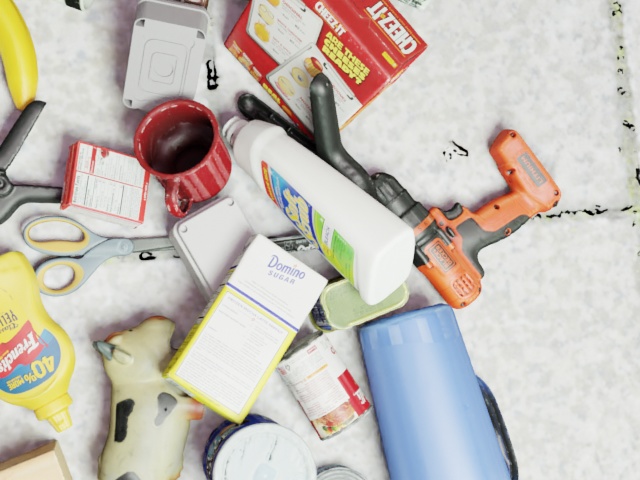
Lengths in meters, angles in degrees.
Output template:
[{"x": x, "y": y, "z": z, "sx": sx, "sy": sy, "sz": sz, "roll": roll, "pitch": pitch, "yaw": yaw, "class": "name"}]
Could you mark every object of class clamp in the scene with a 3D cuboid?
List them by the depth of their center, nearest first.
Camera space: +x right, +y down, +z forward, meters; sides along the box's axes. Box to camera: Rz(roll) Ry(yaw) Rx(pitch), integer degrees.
[{"x": -0.340, "y": -0.072, "z": 1.137, "sx": 0.171, "sy": 0.039, "sz": 0.120, "roll": -21, "pitch": 92, "yaw": -14, "class": "clamp"}, {"x": 0.009, "y": -0.089, "z": 1.156, "sx": 0.036, "sy": 0.165, "sz": 0.210, "roll": -44, "pitch": 105, "yaw": -26, "class": "clamp"}]

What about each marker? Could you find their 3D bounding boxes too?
[{"x": -0.008, "y": 0.001, "z": 1.180, "sx": 0.121, "sy": 0.020, "sz": 0.020, "roll": -8, "pitch": 86, "yaw": 11, "class": "marker"}]

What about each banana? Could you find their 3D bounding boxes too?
[{"x": -0.355, "y": -0.234, "z": 1.153, "sx": 0.070, "sy": 0.037, "sz": 0.198, "roll": -38, "pitch": 91, "yaw": 9, "class": "banana"}]

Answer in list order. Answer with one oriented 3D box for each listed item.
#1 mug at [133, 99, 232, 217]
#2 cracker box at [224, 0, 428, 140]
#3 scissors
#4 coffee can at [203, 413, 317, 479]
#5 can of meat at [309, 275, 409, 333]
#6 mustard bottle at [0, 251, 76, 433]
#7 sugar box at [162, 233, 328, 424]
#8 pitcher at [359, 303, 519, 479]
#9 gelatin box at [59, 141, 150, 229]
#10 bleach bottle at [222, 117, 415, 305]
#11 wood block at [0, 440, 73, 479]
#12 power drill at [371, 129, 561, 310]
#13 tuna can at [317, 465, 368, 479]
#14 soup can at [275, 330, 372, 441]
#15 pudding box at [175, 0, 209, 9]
[{"x": -0.143, "y": -0.080, "z": 1.137, "sx": 0.093, "sy": 0.081, "sz": 0.117, "roll": 0, "pitch": 68, "yaw": 12, "class": "mug"}, {"x": 0.001, "y": -0.206, "z": 1.122, "sx": 0.072, "sy": 0.214, "sz": 0.164, "roll": -43, "pitch": 92, "yaw": -25, "class": "cracker box"}, {"x": -0.225, "y": 0.025, "z": 1.163, "sx": 0.201, "sy": 0.016, "sz": 0.096, "roll": 12, "pitch": 87, "yaw": -13, "class": "scissors"}, {"x": -0.066, "y": 0.236, "z": 1.110, "sx": 0.102, "sy": 0.140, "sz": 0.103, "roll": 1, "pitch": 85, "yaw": -11, "class": "coffee can"}, {"x": 0.041, "y": 0.062, "z": 1.173, "sx": 0.102, "sy": 0.084, "sz": 0.057, "roll": -22, "pitch": 89, "yaw": -12, "class": "can of meat"}, {"x": -0.312, "y": 0.114, "z": 1.117, "sx": 0.096, "sy": 0.058, "sz": 0.191, "roll": -28, "pitch": 91, "yaw": -3, "class": "mustard bottle"}, {"x": -0.077, "y": 0.091, "z": 1.105, "sx": 0.093, "sy": 0.048, "sz": 0.176, "roll": 35, "pitch": 73, "yaw": -11, "class": "sugar box"}, {"x": 0.130, "y": 0.195, "z": 1.165, "sx": 0.145, "sy": 0.149, "sz": 0.243, "roll": -15, "pitch": 85, "yaw": 4, "class": "pitcher"}, {"x": -0.229, "y": -0.058, "z": 1.141, "sx": 0.089, "sy": 0.030, "sz": 0.073, "roll": 15, "pitch": 69, "yaw": -30, "class": "gelatin box"}, {"x": -0.011, "y": -0.045, "z": 1.129, "sx": 0.068, "sy": 0.102, "sz": 0.251, "roll": -37, "pitch": 62, "yaw": -24, "class": "bleach bottle"}, {"x": -0.350, "y": 0.288, "z": 1.079, "sx": 0.206, "sy": 0.091, "sz": 0.090, "roll": -21, "pitch": 90, "yaw": -12, "class": "wood block"}, {"x": 0.166, "y": -0.042, "z": 1.220, "sx": 0.187, "sy": 0.057, "sz": 0.184, "roll": -39, "pitch": 96, "yaw": -8, "class": "power drill"}, {"x": 0.018, "y": 0.292, "z": 1.175, "sx": 0.086, "sy": 0.034, "sz": 0.086, "roll": 1, "pitch": 85, "yaw": -10, "class": "tuna can"}, {"x": 0.001, "y": 0.158, "z": 1.166, "sx": 0.068, "sy": 0.068, "sz": 0.102, "roll": -33, "pitch": 91, "yaw": -11, "class": "soup can"}, {"x": -0.134, "y": -0.296, "z": 1.157, "sx": 0.039, "sy": 0.113, "sz": 0.090, "roll": 11, "pitch": 83, "yaw": -6, "class": "pudding box"}]
